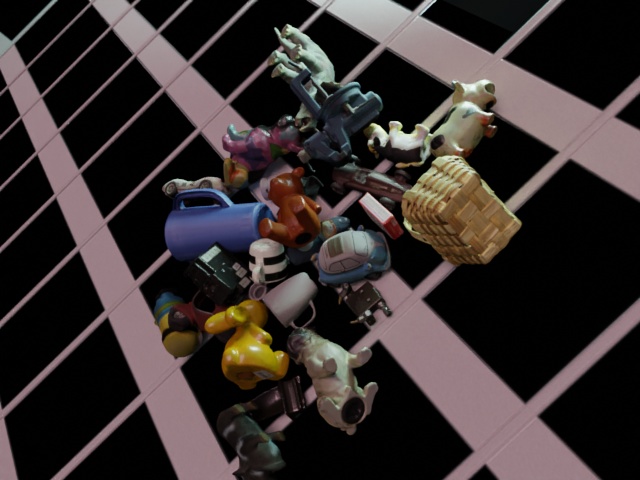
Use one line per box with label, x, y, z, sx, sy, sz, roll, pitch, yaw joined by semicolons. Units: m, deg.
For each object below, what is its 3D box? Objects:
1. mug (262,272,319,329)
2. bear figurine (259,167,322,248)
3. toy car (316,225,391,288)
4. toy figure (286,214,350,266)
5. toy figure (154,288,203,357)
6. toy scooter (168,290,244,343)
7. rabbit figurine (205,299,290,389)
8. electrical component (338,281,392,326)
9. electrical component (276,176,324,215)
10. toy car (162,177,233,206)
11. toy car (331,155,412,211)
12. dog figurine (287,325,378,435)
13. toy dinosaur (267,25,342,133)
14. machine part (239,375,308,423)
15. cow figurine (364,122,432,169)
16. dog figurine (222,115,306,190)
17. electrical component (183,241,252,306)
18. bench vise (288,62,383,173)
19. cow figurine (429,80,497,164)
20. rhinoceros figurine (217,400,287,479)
mug;-0.049;0.126;1.114;0.107;0.080;0.110;-42;64;-7
bear figurine;-0.070;-0.083;1.140;0.120;0.131;0.196;-32;55;17
toy car;0.055;0.028;1.092;0.162;0.102;0.109;-17;57;18
toy figure;-0.001;-0.002;1.169;0.154;0.058;0.064;-36;92;6
toy figure;-0.333;0.189;1.227;0.180;0.089;0.082;53;137;33
toy scooter;-0.233;0.153;1.189;0.184;0.075;0.135;11;40;5
rabbit figurine;-0.151;0.193;1.080;0.122;0.162;0.173;-28;41;34
electrical component;0.083;0.124;1.060;0.078;0.045;0.102;-37;53;8
electrical component;-0.052;-0.096;1.249;0.075;0.047;0.119;15;73;34
toy car;-0.321;-0.128;1.399;0.202;0.073;0.056;1;69;29
toy car;0.109;-0.128;1.175;0.202;0.053;0.089;23;75;38
dog figurine;0.008;0.259;1.018;0.191;0.121;0.172;3;88;60
toy dinosaur;-0.024;-0.427;1.358;0.131;0.192;0.405;-42;34;28
machine part;-0.092;0.324;1.057;0.139;0.039;0.084;-24;61;14
cow figurine;0.162;-0.205;1.180;0.168;0.068;0.098;15;79;35
dog figurine;-0.126;-0.212;1.318;0.219;0.191;0.108;3;26;4
electrical component;-0.212;0.080;1.168;0.134;0.115;0.058;41;117;0
bench vise;0.008;-0.282;1.185;0.223;0.129;0.240;-40;81;11
cow figurine;0.299;-0.248;1.117;0.127;0.085;0.195;34;85;31
rhinoceros figurine;-0.125;0.390;0.993;0.112;0.073;0.190;-45;68;8
